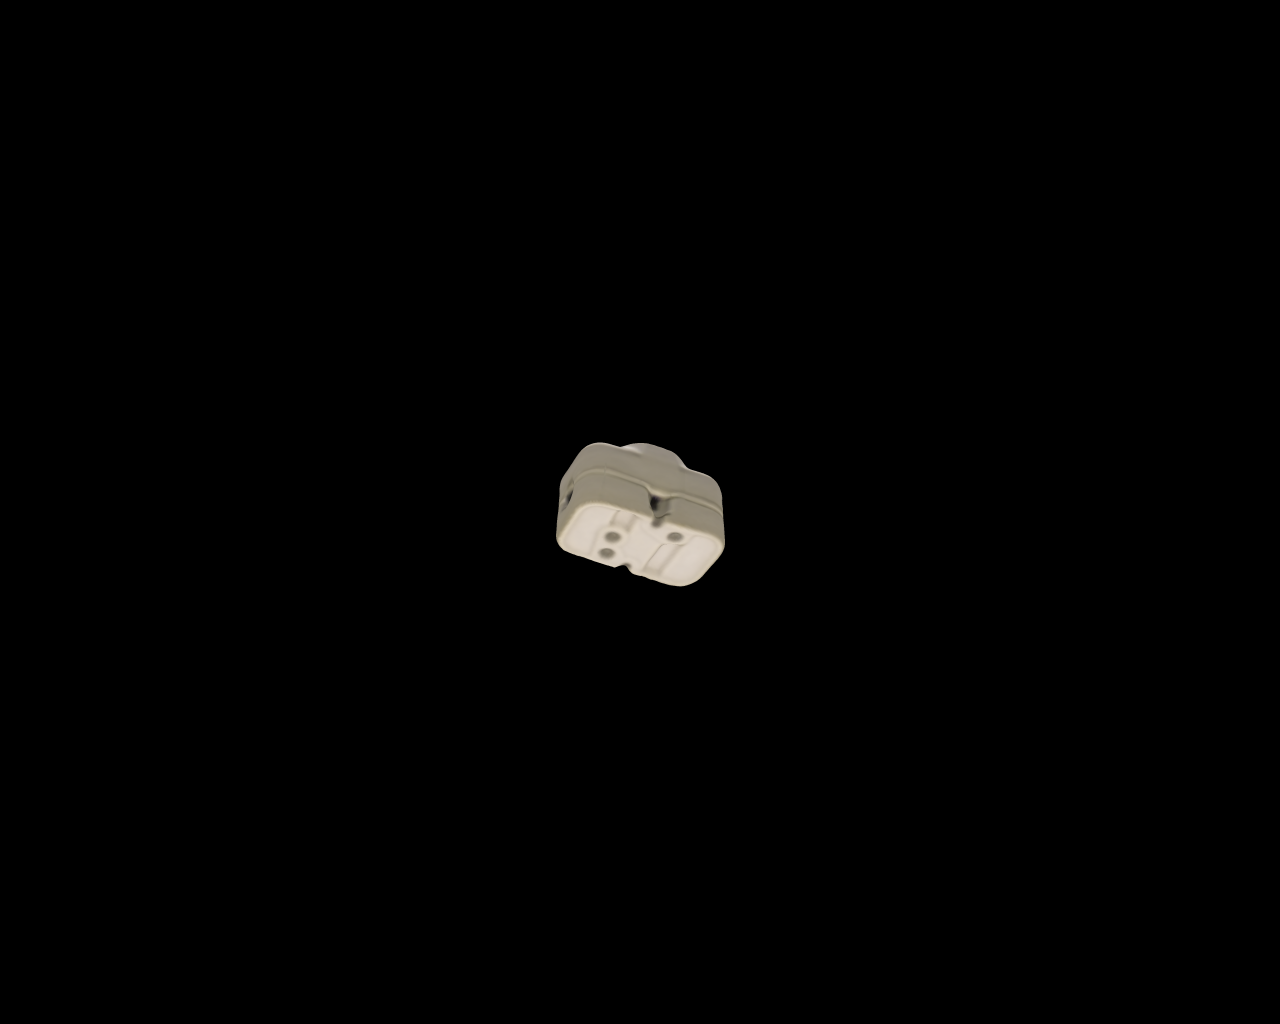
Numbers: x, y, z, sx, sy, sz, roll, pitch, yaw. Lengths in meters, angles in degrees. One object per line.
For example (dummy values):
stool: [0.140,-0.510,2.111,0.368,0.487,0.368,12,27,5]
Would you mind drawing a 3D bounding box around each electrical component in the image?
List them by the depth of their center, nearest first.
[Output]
electrical component: [0.001,-0.003,0.650,0.095,0.059,0.053,18,-44,-19]
